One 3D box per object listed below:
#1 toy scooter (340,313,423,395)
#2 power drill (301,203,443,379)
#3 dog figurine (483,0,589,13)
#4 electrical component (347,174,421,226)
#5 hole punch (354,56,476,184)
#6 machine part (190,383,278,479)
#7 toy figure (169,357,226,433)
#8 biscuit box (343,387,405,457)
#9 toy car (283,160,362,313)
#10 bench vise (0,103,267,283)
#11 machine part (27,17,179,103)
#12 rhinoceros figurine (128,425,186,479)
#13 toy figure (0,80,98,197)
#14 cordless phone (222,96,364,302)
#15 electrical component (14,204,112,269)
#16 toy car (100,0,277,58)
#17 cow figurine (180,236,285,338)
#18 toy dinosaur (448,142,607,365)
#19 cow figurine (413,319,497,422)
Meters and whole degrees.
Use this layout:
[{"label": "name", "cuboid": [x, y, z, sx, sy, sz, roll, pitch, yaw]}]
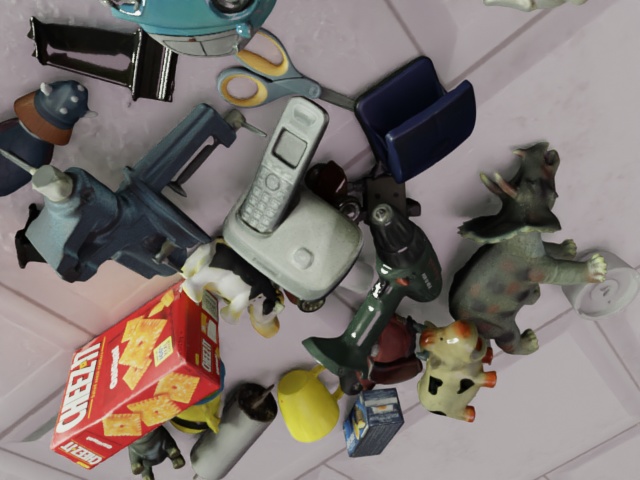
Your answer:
[{"label": "toy scooter", "cuboid": [0.110, 0.175, 0.841, 0.135, 0.075, 0.183, 0, 129, -14]}, {"label": "power drill", "cuboid": [0.067, 0.071, 0.682, 0.207, 0.086, 0.231, -59, 147, 0]}, {"label": "dog figurine", "cuboid": [0.183, -0.309, 0.446, 0.121, 0.172, 0.190, -28, 135, -6]}, {"label": "electrical component", "cuboid": [0.077, -0.045, 0.691, 0.102, 0.045, 0.078, -12, 99, -8]}, {"label": "hole punch", "cuboid": [0.116, -0.125, 0.605, 0.142, 0.092, 0.115, -37, 131, -2]}, {"label": "machine part", "cuboid": [-0.143, 0.315, 0.882, 0.079, 0.079, 0.243, 23, 116, -27]}, {"label": "toy figure", "cuboid": [-0.185, 0.216, 0.797, 0.089, 0.082, 0.180, 9, 133, 3]}, {"label": "biscuit box", "cuboid": [0.085, 0.312, 0.907, 0.063, 0.059, 0.202, -4, 145, -11]}, {"label": "toy car", "cuboid": [-0.001, -0.002, 0.673, 0.053, 0.089, 0.202, 3, 124, -29]}, {"label": "bench vise", "cuboid": [-0.174, -0.059, 0.560, 0.240, 0.129, 0.223, -48, 143, -6]}, {"label": "machine part", "cuboid": [-0.209, -0.179, 0.526, 0.139, 0.039, 0.084, 10, 128, -22]}, {"label": "rhinoceros figurine", "cuboid": [-0.264, 0.296, 0.824, 0.073, 0.112, 0.190, -21, 142, -18]}, {"label": "toy figure", "cuboid": [-0.292, -0.109, 0.544, 0.154, 0.058, 0.064, -41, 165, 12]}, {"label": "cordless phone", "cuboid": [-0.009, -0.043, 0.561, 0.147, 0.089, 0.184, 35, 119, 17]}, {"label": "electrical component", "cuboid": [-0.276, -0.001, 0.617, 0.119, 0.075, 0.047, 5, 125, -12]}, {"label": "toy car", "cuboid": [-0.107, -0.215, 0.485, 0.162, 0.109, 0.102, -8, 144, 3]}, {"label": "cow figurine", "cuboid": [-0.097, 0.061, 0.714, 0.098, 0.068, 0.167, -42, 125, 11]}, {"label": "toy dinosaur", "cuboid": [0.255, 0.066, 0.775, 0.192, 0.131, 0.404, 12, 128, -6]}, {"label": "cow figurine", "cuboid": [0.190, 0.187, 0.794, 0.127, 0.085, 0.194, 6, 133, -1]}]
